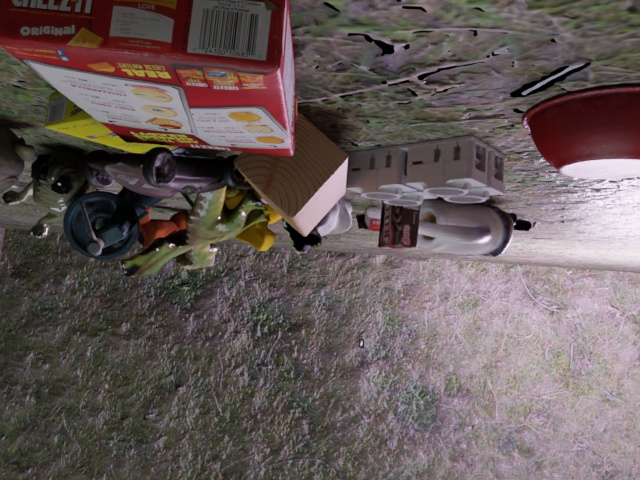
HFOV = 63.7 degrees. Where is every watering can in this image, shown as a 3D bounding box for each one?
[{"bbox_3d":[0.239,-0.035,1.049,0.224,0.103,0.350,6,-172,-16],"label":"watering can"}]

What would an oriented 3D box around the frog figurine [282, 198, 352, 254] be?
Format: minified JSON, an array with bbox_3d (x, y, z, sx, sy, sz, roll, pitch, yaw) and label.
[{"bbox_3d":[0.003,-0.054,1.079,0.123,0.162,0.134,41,145,10],"label":"frog figurine"}]

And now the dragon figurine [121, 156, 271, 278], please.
[{"bbox_3d":[-0.213,-0.012,0.843,0.123,0.244,0.406,49,175,9],"label":"dragon figurine"}]
